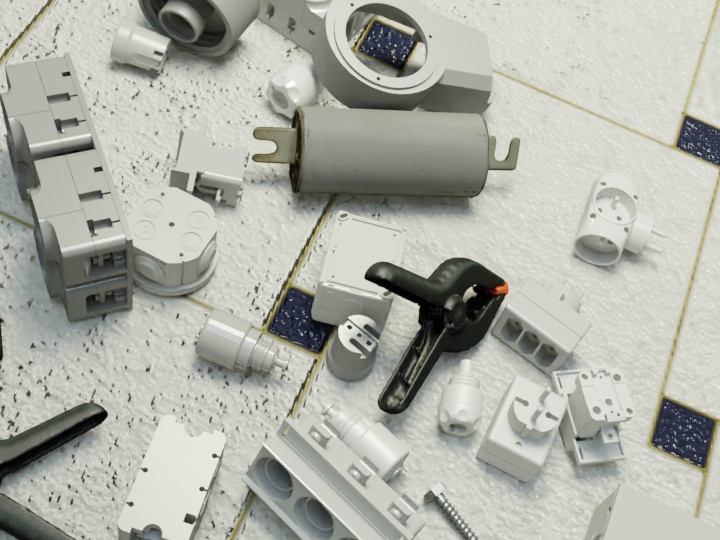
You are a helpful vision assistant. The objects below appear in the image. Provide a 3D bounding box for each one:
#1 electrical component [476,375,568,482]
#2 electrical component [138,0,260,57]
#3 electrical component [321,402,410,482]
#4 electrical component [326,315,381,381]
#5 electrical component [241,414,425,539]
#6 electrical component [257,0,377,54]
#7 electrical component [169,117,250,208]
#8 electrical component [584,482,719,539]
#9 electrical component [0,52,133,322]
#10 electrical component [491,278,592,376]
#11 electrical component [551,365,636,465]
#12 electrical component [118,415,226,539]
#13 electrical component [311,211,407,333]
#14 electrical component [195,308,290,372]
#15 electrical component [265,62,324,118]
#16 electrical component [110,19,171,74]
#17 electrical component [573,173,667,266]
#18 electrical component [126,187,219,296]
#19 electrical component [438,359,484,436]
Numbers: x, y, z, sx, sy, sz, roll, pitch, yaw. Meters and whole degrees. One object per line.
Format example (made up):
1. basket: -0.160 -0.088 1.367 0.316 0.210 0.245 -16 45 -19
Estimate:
1. electrical component: 0.133 0.117 0.843 0.047 0.076 0.065 27 57 5
2. electrical component: -0.153 -0.244 0.991 0.108 0.108 0.060 25 63 4
3. electrical component: 0.002 0.132 0.827 0.078 0.040 0.040 42 59 15
4. electrical component: -0.004 0.062 0.865 0.040 0.046 0.040 6 58 -9
5. electrical component: -0.017 0.167 0.785 0.121 0.078 0.063 42 38 14
6. electrical component: -0.022 -0.290 1.072 0.089 0.061 0.150 35 58 10
7. electrical component: -0.131 -0.087 0.934 0.064 0.042 0.081 12 58 -10
8. electrical component: 0.239 0.238 0.799 0.150 0.061 0.089 25 57 4
9. electrical component: -0.237 -0.065 0.859 0.060 0.105 0.186 -14 63 -20
10. electrical component: 0.164 0.037 0.917 0.066 0.047 0.076 37 58 11
11. electrical component: 0.189 0.111 0.866 0.042 0.063 0.081 -4 59 -15
12. electrical component: -0.135 0.160 0.770 0.050 0.055 0.089 19 57 0
13. electrical component: 0.000 0.000 0.900 0.062 0.061 0.096 14 51 -1
14. electrical component: -0.094 0.060 0.851 0.078 0.040 0.040 23 57 2
15. electrical component: -0.054 -0.173 1.003 0.043 0.043 0.062 40 58 13
16. electrical component: -0.202 -0.205 0.994 0.046 0.040 0.040 19 56 -6
17. electrical component: 0.242 -0.040 0.983 0.079 0.044 0.077 23 57 2
18. electrical component: -0.156 -0.024 0.883 0.080 0.051 0.080 6 58 -9
19. electrical component: 0.083 0.101 0.867 0.035 0.035 0.061 15 54 -3
